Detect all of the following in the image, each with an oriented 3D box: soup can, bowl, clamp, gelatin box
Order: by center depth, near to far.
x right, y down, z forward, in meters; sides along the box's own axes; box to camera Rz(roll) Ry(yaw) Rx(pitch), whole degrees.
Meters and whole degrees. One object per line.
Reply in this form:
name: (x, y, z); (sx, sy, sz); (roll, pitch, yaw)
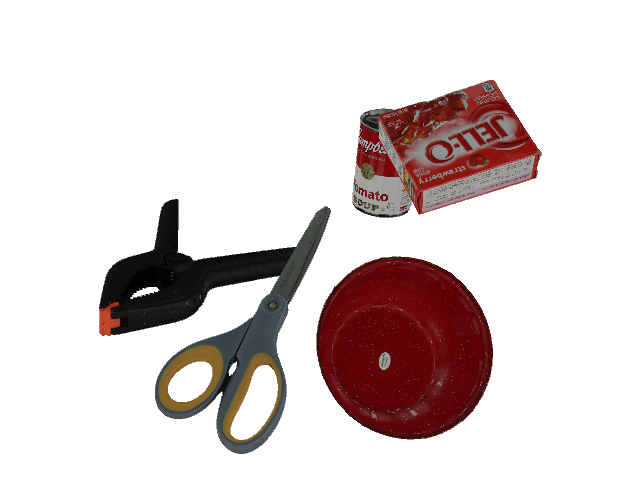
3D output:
gelatin box: (0.093, -0.064, 0.719); (0.089, 0.073, 0.030); (-18, -35, -8)
bowl: (0.061, 0.096, 0.907); (0.162, 0.162, 0.055); (0, 5, 23)
clamp: (-0.140, 0.025, 1.001); (0.165, 0.036, 0.209); (25, 36, 30)
soup can: (0.072, -0.085, 1.168); (0.068, 0.102, 0.068); (4, 29, -3)

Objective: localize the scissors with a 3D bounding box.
scissors: (-0.053, 0.052, 0.731); (0.096, 0.201, 0.016); (3, -38, 9)
